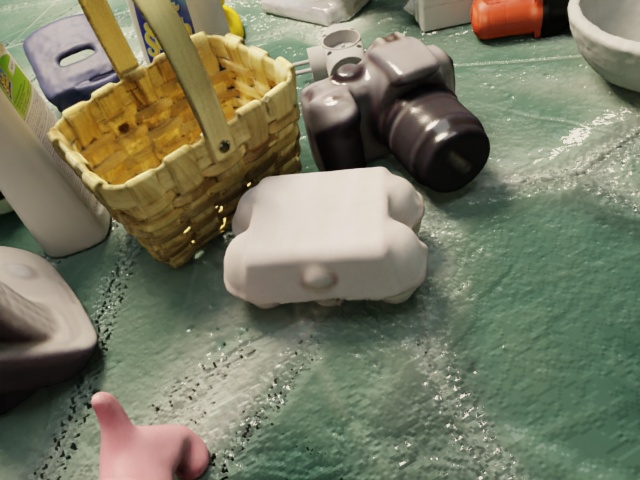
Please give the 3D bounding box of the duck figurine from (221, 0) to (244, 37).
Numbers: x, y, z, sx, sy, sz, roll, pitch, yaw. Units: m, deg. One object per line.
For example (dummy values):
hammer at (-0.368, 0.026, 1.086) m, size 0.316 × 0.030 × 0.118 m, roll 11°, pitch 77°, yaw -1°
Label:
duck figurine at (-0.148, -0.301, 0.735) m, size 0.078 × 0.086 × 0.104 m, roll -34°, pitch 49°, yaw -18°

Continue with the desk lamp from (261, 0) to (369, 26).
desk lamp at (0.005, -0.375, 0.678) m, size 0.202 × 0.214 × 0.118 m, roll 23°, pitch 57°, yaw 31°

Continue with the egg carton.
egg carton at (0.004, 0.002, 0.426) m, size 0.150 × 0.069 × 0.107 m, roll -4°, pitch 47°, yaw 10°

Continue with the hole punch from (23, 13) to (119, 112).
hole punch at (-0.274, -0.202, 0.669) m, size 0.109 × 0.091 × 0.100 m, roll -27°, pitch 47°, yaw -12°

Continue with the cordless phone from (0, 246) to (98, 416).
cordless phone at (-0.245, 0.019, 0.388) m, size 0.094 × 0.185 × 0.147 m, roll -38°, pitch 50°, yaw -21°

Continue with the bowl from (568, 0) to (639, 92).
bowl at (0.311, -0.184, 0.522) m, size 0.167 × 0.075 × 0.167 m, roll -7°, pitch 46°, yaw 7°

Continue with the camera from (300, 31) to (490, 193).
camera at (0.068, -0.103, 0.487) m, size 0.143 × 0.101 × 0.136 m, roll -23°, pitch 46°, yaw -8°

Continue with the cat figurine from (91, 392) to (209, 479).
cat figurine at (-0.100, 0.138, 0.290) m, size 0.067 × 0.118 × 0.127 m, roll -19°, pitch 46°, yaw -4°
